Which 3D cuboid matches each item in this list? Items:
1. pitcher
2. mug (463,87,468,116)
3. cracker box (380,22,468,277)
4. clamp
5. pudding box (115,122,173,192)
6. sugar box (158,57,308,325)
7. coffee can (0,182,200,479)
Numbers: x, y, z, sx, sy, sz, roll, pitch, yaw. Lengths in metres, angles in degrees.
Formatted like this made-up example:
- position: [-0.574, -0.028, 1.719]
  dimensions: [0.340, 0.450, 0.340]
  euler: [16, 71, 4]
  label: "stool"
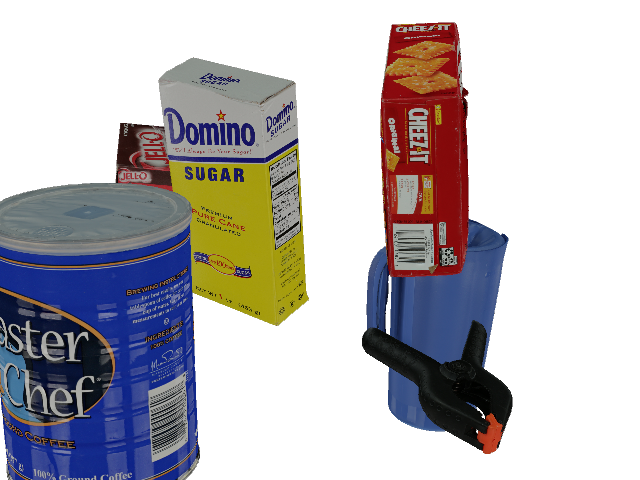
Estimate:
- position: [0.133, 0.099, 1.261]
  dimensions: [0.149, 0.243, 0.145]
  euler: [7, 19, 10]
  label: "pitcher"
- position: [0.129, -0.140, 1.246]
  dimensions: [0.117, 0.081, 0.093]
  euler: [-15, 28, -42]
  label: "mug"
- position: [0.096, -0.088, 0.959]
  dimensions: [0.072, 0.164, 0.213]
  euler: [-1, 27, 8]
  label: "cracker box"
- position: [0.123, 0.119, 0.930]
  dimensions: [0.120, 0.039, 0.172]
  euler: [-13, 35, -22]
  label: "clamp"
- position: [-0.156, -0.078, 1.056]
  dimensions: [0.090, 0.039, 0.113]
  euler: [5, 24, -11]
  label: "pudding box"
- position: [-0.060, -0.033, 0.753]
  dimensions: [0.093, 0.176, 0.048]
  euler: [18, 39, 31]
  label: "sugar box"
- position: [-0.115, 0.051, 0.549]
  dimensions: [0.103, 0.140, 0.103]
  euler: [0, 18, 0]
  label: "coffee can"
